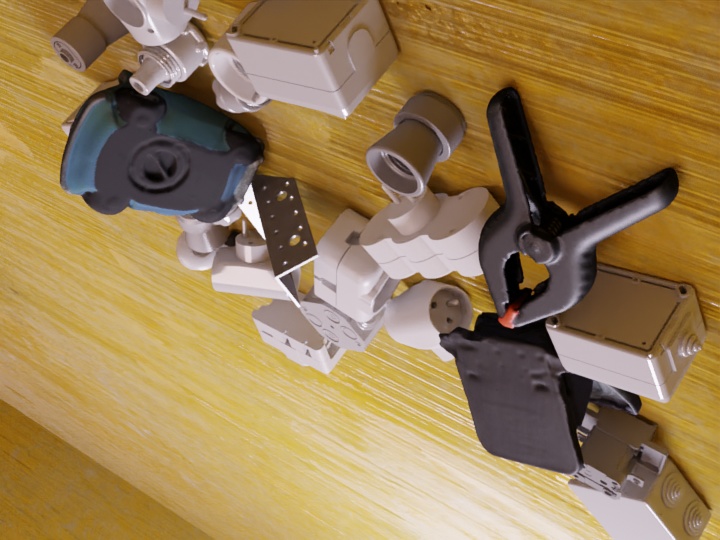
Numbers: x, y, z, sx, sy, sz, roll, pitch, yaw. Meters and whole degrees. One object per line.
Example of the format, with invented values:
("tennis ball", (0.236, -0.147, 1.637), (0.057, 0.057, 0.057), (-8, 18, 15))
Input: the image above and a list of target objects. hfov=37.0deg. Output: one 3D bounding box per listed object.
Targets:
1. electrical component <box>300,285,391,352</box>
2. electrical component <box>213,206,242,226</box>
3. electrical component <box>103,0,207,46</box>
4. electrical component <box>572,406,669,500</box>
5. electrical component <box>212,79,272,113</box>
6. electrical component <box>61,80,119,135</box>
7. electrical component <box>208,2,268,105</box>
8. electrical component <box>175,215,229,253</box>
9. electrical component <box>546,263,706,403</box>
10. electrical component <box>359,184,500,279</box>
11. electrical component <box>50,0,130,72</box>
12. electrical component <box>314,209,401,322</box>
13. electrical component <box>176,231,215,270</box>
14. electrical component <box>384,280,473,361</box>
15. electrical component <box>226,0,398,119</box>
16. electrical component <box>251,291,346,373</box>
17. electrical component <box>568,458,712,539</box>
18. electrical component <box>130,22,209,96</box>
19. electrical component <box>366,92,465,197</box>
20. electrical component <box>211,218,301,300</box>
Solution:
("electrical component", (-0.012, 0.034, 0.990), (0.080, 0.051, 0.080), (31, 156, 15))
("electrical component", (-0.133, -0.071, 0.991), (0.035, 0.035, 0.061), (20, 149, 36))
("electrical component", (-0.140, -0.194, 0.754), (0.079, 0.044, 0.077), (26, 155, 27))
("electrical component", (0.205, 0.147, 0.875), (0.081, 0.063, 0.042), (28, 154, 23))
("electrical component", (-0.080, -0.134, 0.795), (0.061, 0.035, 0.035), (8, 143, 46))
("electrical component", (-0.221, -0.133, 0.965), (0.096, 0.061, 0.061), (8, 144, 49))
("electrical component", (-0.071, -0.148, 0.740), (0.055, 0.047, 0.055), (31, 156, 15))
("electrical component", (-0.155, -0.050, 1.048), (0.045, 0.045, 0.055), (28, 155, 21))
("electrical component", (0.183, 0.044, 0.713), (0.096, 0.061, 0.061), (17, 149, 40))
("electrical component", (0.044, -0.037, 0.775), (0.073, 0.052, 0.138), (48, 155, -23))
("electrical component", (-0.210, -0.187, 0.842), (0.044, 0.065, 0.044), (31, 156, 15))
("electrical component", (0.000, 0.000, 0.906), (0.059, 0.053, 0.095), (32, 156, 14))
("electrical component", (-0.172, -0.021, 1.131), (0.048, 0.048, 0.062), (42, 163, -10))
("electrical component", (0.070, 0.050, 0.912), (0.079, 0.044, 0.077), (44, 156, -15))
("electrical component", (-0.033, -0.140, 0.679), (0.096, 0.061, 0.061), (19, 151, 37))
("electrical component", (-0.059, 0.062, 1.112), (0.089, 0.050, 0.055), (25, 154, 26))
("electrical component", (0.244, 0.199, 0.934), (0.100, 0.048, 0.099), (2, 139, 54))
("electrical component", (-0.147, -0.158, 0.810), (0.048, 0.062, 0.048), (31, 156, 15))
("electrical component", (0.037, -0.082, 0.697), (0.045, 0.055, 0.045), (31, 156, 15))
("electrical component", (-0.100, -0.012, 1.032), (0.077, 0.043, 0.079), (7, 118, 13))
